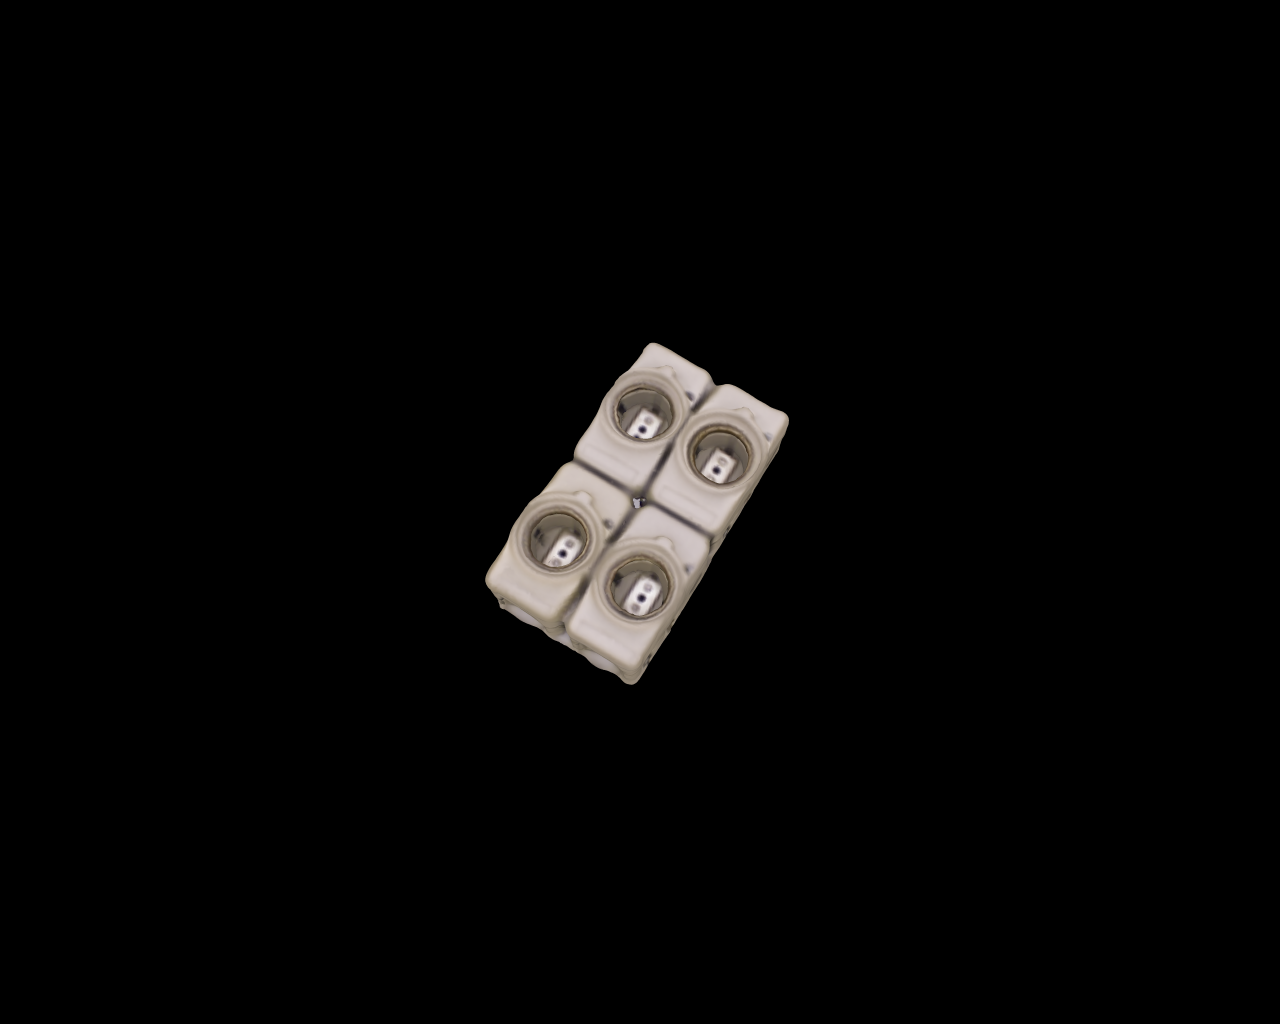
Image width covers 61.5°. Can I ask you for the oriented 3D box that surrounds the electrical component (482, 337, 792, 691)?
[{"bbox_3d":[0.001,-0.003,0.650,0.105,0.186,0.060,30,-15,9],"label":"electrical component"}]
